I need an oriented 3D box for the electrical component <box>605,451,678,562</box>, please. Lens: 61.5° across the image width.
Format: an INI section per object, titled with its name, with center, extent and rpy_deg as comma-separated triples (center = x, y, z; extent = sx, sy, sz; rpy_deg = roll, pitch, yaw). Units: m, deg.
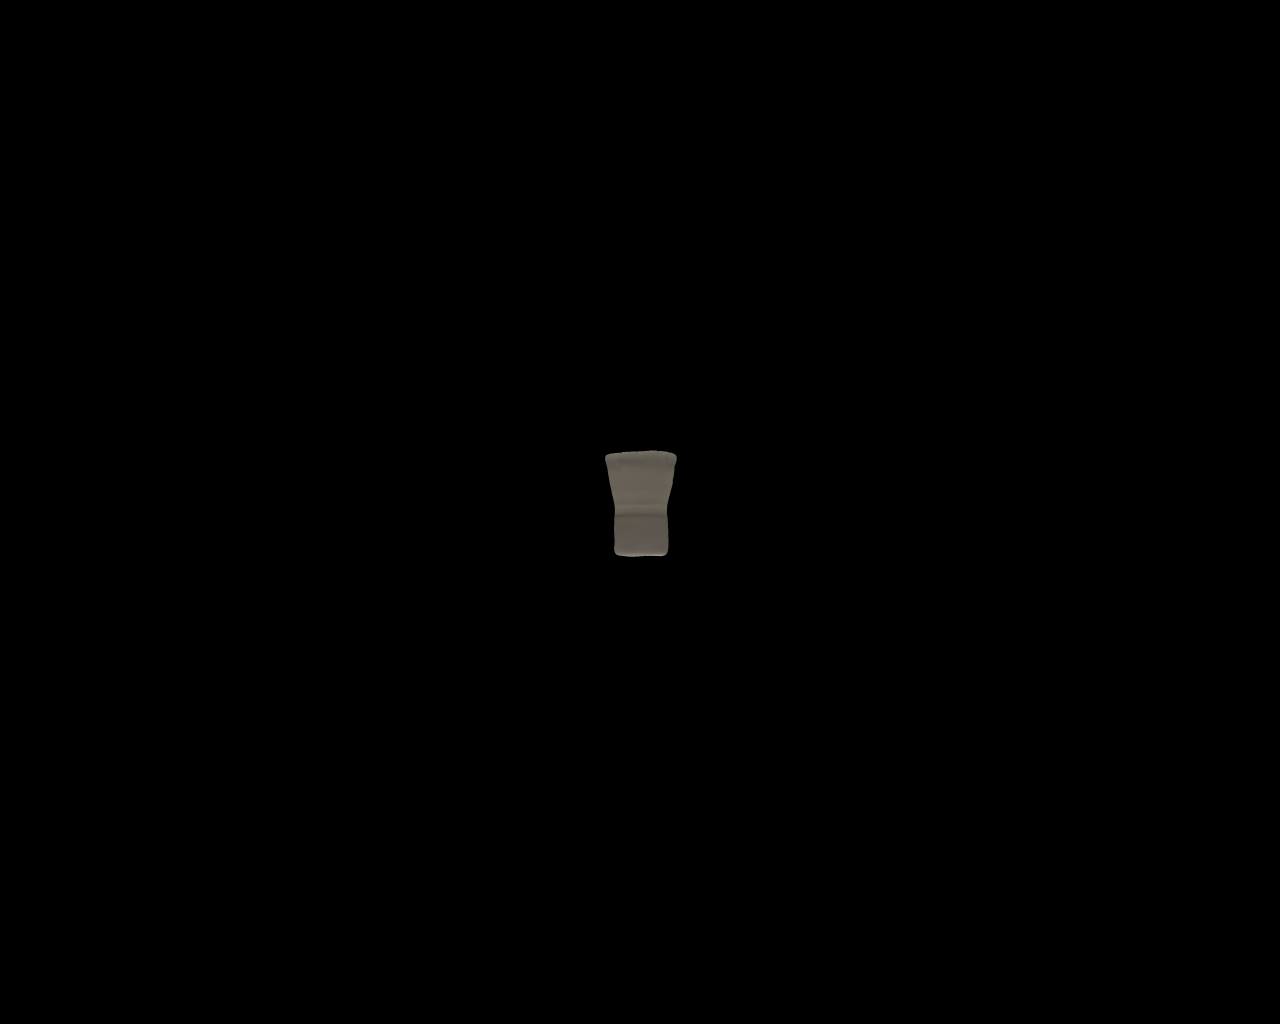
[electrical component]
center = 0.001, -0.003, 0.650
extent = 0.044, 0.065, 0.044
rpy_deg = 0, -2, 0
